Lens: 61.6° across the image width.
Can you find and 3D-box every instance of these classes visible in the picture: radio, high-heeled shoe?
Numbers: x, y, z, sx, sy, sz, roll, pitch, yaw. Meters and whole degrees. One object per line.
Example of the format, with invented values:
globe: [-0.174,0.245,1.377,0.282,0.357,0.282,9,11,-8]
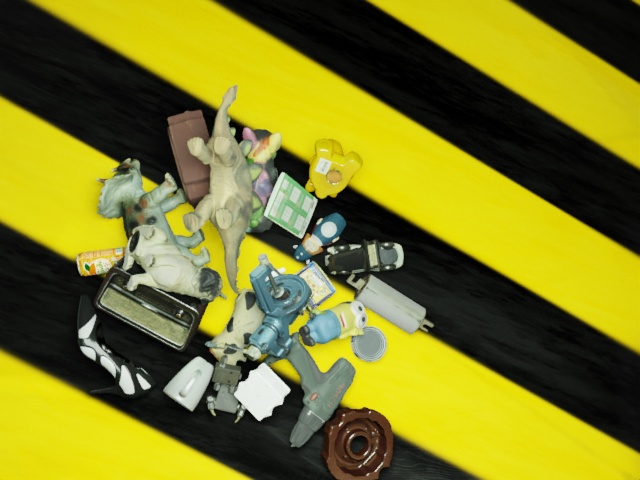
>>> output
radio: [-0.371,0.138,1.198,0.229,0.073,0.131,29,118,-6]
high-heeled shoe: [-0.453,0.234,1.197,0.145,0.086,0.248,-8,86,-17]

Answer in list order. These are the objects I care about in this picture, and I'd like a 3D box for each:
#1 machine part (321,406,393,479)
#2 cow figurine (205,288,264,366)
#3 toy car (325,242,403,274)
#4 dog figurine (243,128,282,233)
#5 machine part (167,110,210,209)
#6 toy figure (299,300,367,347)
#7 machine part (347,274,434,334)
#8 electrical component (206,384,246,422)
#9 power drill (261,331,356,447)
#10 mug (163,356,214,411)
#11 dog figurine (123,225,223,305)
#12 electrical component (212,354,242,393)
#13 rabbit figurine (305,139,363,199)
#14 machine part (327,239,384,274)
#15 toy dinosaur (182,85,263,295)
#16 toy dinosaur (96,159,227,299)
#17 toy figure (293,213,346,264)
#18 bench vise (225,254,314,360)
machine part: [0.088,0.478,1.264,0.179,0.056,0.179,1,88,-17]
cow figurine: [-0.185,0.207,1.249,0.127,0.085,0.195,20,80,-14]
toy car: [0.112,0.045,1.349,0.202,0.056,0.073,-4,88,-10]
dog figurine: [-0.144,-0.148,1.239,0.108,0.219,0.192,8,42,-4]
machine part: [-0.283,-0.178,1.232,0.087,0.201,0.201,-17,85,-10]
toy figure: [0.030,0.193,1.272,0.180,0.089,0.082,-19,115,-30]
machine part: [0.172,0.159,1.331,0.243,0.079,0.079,31,77,-5]
electrical component: [-0.210,0.370,1.238,0.102,0.045,0.078,22,79,-7]
power drill: [-0.042,0.336,1.260,0.232,0.086,0.207,-43,86,-13]
mug: [-0.289,0.314,1.205,0.081,0.109,0.107,32,64,3]
dog figurine: [-0.311,0.050,1.162,0.190,0.121,0.172,19,43,-41]
electrical component: [-0.208,0.301,1.208,0.063,0.021,0.094,12,111,-11]
rabbit figurine: [0.030,-0.181,1.330,0.122,0.173,0.162,10,124,-9]
machine part: [0.083,0.045,1.297,0.139,0.039,0.084,-13,98,-13]
toy dinosaur: [-0.185,-0.077,1.105,0.105,0.198,0.470,13,110,16]
toy dinosaur: [-0.376,-0.012,1.236,0.192,0.131,0.404,-23,90,-2]
toy figure: [-0.004,-0.005,1.334,0.154,0.057,0.064,-43,63,-12]
bench vise: [-0.107,0.136,1.156,0.129,0.240,0.224,26,55,38]
